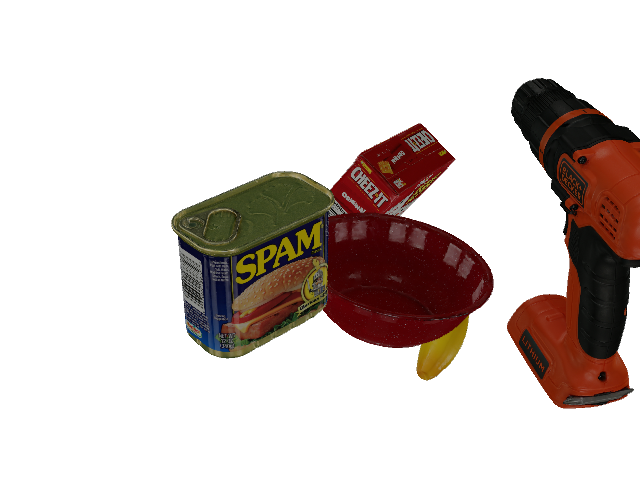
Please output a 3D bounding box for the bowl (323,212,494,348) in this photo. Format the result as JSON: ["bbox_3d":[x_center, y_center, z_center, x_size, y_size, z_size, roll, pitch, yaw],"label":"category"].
[{"bbox_3d":[0.056,0.039,0.868,0.162,0.055,0.162,8,29,-4],"label":"bowl"}]

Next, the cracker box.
[{"bbox_3d":[0.042,-0.032,1.268,0.214,0.072,0.163,-48,-8,34],"label":"cracker box"}]

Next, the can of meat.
[{"bbox_3d":[-0.040,0.015,0.675,0.101,0.084,0.058,-26,41,-34],"label":"can of meat"}]

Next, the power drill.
[{"bbox_3d":[0.168,0.003,0.715,0.057,0.188,0.184,-8,35,-11],"label":"power drill"}]

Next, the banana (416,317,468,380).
[{"bbox_3d":[0.117,0.069,1.075,0.070,0.037,0.198,-30,27,12],"label":"banana"}]
